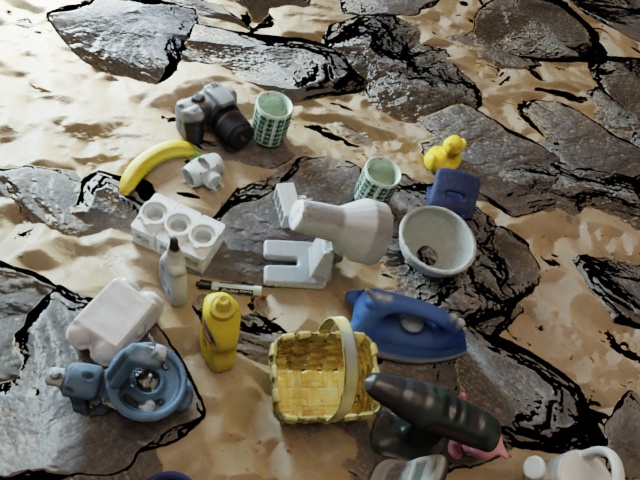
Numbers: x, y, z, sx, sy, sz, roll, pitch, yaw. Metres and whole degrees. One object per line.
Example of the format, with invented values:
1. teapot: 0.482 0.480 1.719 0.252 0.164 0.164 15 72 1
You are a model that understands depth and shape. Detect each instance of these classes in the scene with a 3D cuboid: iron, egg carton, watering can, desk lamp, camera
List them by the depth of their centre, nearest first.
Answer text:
1. watering can: 0.411 0.393 0.920 0.173 0.194 0.101 -2 59 -16
2. egg carton: -0.340 0.135 0.961 0.107 0.069 0.150 30 56 6
3. iron: 0.173 0.148 1.045 0.258 0.141 0.118 14 56 -6
4. desk lamp: 0.010 0.004 1.051 0.203 0.213 0.118 3 57 -13
5. camera: -0.217 -0.261 1.229 0.143 0.101 0.136 -32 71 -29

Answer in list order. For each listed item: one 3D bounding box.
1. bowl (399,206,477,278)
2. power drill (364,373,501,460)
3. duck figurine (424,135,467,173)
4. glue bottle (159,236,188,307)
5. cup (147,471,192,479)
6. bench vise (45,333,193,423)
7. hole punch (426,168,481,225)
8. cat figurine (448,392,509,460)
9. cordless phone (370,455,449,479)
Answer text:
1. bowl: 0.233 0.015 1.187 0.167 0.074 0.167 7 57 -10
2. power drill: 0.155 0.289 0.910 0.229 0.208 0.075 17 55 -3
3. duck figurine: 0.298 -0.207 1.339 0.105 0.086 0.077 -21 66 -26
4. glue bottle: -0.249 0.045 0.980 0.037 0.173 0.078 -17 64 -23
5. cup: -0.210 0.396 0.813 0.092 0.095 0.117 -25 67 -27
6. bench vise: -0.290 0.209 0.836 0.208 0.219 0.121 -10 61 -20
7. hole punch: 0.293 -0.092 1.262 0.108 0.091 0.101 15 56 -5
8. cat figurine: 0.260 0.321 0.972 0.067 0.117 0.127 -11 62 -21
9. cordless phone: 0.126 0.392 0.850 0.094 0.185 0.148 24 55 2
